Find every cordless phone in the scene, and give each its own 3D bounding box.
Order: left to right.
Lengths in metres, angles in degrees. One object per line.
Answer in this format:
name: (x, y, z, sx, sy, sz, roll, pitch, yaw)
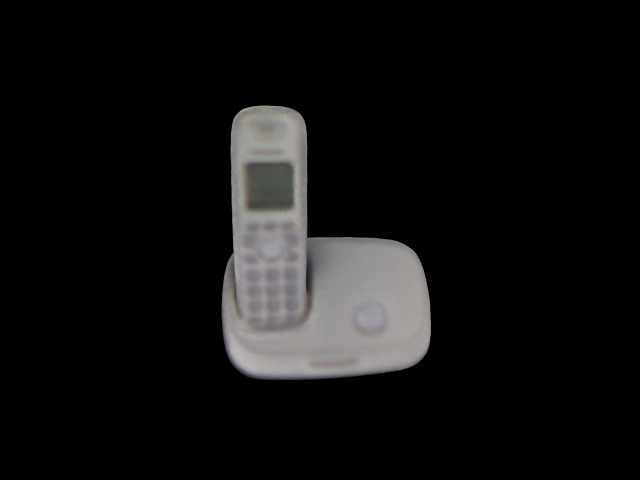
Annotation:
cordless phone: (0.004, 0.001, 0.400, 0.147, 0.185, 0.094, -2, 18, -7)
